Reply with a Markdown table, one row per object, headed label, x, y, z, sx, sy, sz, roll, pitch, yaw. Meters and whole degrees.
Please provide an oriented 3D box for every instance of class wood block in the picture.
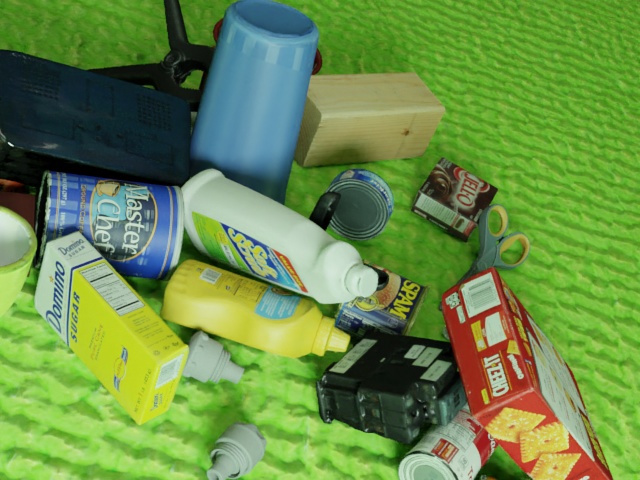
| label | x | y | z | sx | sy | sz | roll | pitch | yaw |
| --- | --- | --- | --- | --- | --- | --- | --- | --- | --- |
| wood block | 0.053 | -0.165 | 1.451 | 0.205 | 0.091 | 0.090 | -7 | 48 | -34 |

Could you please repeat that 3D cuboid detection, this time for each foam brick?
| label | x | y | z | sx | sy | sz | roll | pitch | yaw |
| --- | --- | --- | --- | --- | --- | --- | --- | --- | --- |
| foam brick | -0.321 | -0.007 | 1.100 | 0.051 | 0.053 | 0.078 | 7 | 41 | -20 |

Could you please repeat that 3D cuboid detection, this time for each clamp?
| label | x | y | z | sx | sy | sz | roll | pitch | yaw |
| --- | --- | --- | --- | --- | --- | --- | --- | --- | --- |
| clamp | -0.008 | 0.001 | 1.165 | 0.172 | 0.120 | 0.039 | -1 | 27 | 46 |
| clamp | -0.180 | -0.229 | 1.356 | 0.210 | 0.036 | 0.164 | 28 | 76 | 28 |

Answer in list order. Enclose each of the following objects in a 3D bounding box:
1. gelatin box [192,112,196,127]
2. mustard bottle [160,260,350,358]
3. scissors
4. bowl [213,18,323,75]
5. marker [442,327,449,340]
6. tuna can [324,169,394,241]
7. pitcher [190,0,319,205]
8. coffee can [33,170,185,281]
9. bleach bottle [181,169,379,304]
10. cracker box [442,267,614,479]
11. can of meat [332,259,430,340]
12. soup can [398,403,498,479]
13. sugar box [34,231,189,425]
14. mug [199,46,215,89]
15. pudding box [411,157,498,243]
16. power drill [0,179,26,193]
| label | x | y | z | sx | sy | sz | roll | pitch | yaw |
| --- | --- | --- | --- | --- | --- | --- | --- | --- | --- |
| gelatin box | -0.175 | -0.140 | 1.354 | 0.089 | 0.030 | 0.073 | 38 | 41 | 20 |
| mustard bottle | -0.062 | 0.078 | 1.105 | 0.191 | 0.058 | 0.096 | 17 | 19 | 5 |
| scissors | 0.197 | 0.015 | 1.339 | 0.201 | 0.016 | 0.096 | -20 | 88 | -42 |
| bowl | -0.081 | -0.255 | 1.517 | 0.162 | 0.055 | 0.162 | 14 | 39 | -12 |
| marker | 0.183 | 0.085 | 1.275 | 0.020 | 0.020 | 0.120 | 37 | 40 | 17 |
| tuna can | 0.047 | -0.044 | 1.305 | 0.086 | 0.086 | 0.033 | 26 | 36 | 4 |
| pitcher | -0.076 | -0.153 | 1.246 | 0.144 | 0.243 | 0.149 | 0 | 37 | -24 |
| coffee can | -0.222 | -0.014 | 1.118 | 0.140 | 0.103 | 0.103 | 7 | 41 | -20 |
| bleach bottle | -0.042 | 0.003 | 1.117 | 0.251 | 0.102 | 0.068 | 21 | 51 | 42 |
| cracker box | 0.209 | 0.155 | 1.076 | 0.213 | 0.072 | 0.164 | 48 | 21 | -38 |
| can of meat | 0.068 | 0.076 | 1.198 | 0.084 | 0.057 | 0.102 | 25 | 37 | 7 |
| soup can | 0.129 | 0.211 | 1.058 | 0.068 | 0.069 | 0.102 | 35 | 39 | 14 |
| sugar box | -0.203 | 0.083 | 1.021 | 0.176 | 0.093 | 0.048 | 40 | 40 | 22 |
| mug | -0.106 | -0.197 | 1.413 | 0.117 | 0.082 | 0.093 | 7 | 41 | -19 |
| pudding box | 0.180 | -0.055 | 1.425 | 0.090 | 0.039 | 0.113 | 30 | 38 | 7 |
| power drill | -0.352 | -0.126 | 1.226 | 0.184 | 0.057 | 0.187 | 43 | 44 | 19 |
